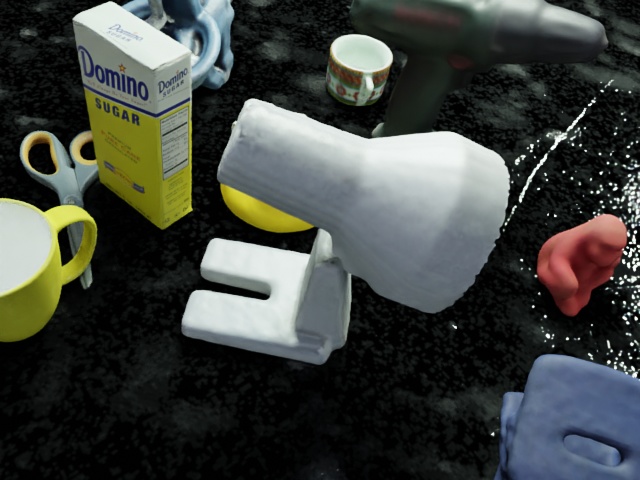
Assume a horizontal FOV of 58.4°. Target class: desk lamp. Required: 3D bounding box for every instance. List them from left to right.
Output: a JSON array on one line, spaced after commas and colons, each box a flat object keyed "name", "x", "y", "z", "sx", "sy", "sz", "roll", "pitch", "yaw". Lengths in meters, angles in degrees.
[{"name": "desk lamp", "x": 0.004, "y": 0.001, "z": 0.416, "sx": 0.203, "sy": 0.213, "sz": 0.118, "roll": 10, "pitch": 50, "yaw": -1}]

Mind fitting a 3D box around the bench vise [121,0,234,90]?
[{"name": "bench vise", "x": -0.155, "y": -0.234, "z": 0.576, "sx": 0.121, "sy": 0.220, "sz": 0.207, "roll": 7, "pitch": 50, "yaw": -4}]

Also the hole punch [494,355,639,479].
[{"name": "hole punch", "x": 0.189, "y": 0.149, "z": 0.407, "sx": 0.108, "sy": 0.091, "sz": 0.101, "roll": 18, "pitch": 50, "yaw": 5}]

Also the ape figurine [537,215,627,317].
[{"name": "ape figurine", "x": 0.246, "y": 0.014, "z": 0.527, "sx": 0.078, "sy": 0.092, "sz": 0.076, "roll": -4, "pitch": 52, "yaw": -13}]

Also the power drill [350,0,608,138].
[{"name": "power drill", "x": 0.131, "y": -0.159, "z": 0.573, "sx": 0.229, "sy": 0.208, "sz": 0.076, "roll": 27, "pitch": 52, "yaw": 12}]

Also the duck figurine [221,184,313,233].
[{"name": "duck figurine", "x": -0.042, "y": -0.061, "z": 0.542, "sx": 0.104, "sy": 0.086, "sz": 0.077, "roll": 15, "pitch": 50, "yaw": 3}]
